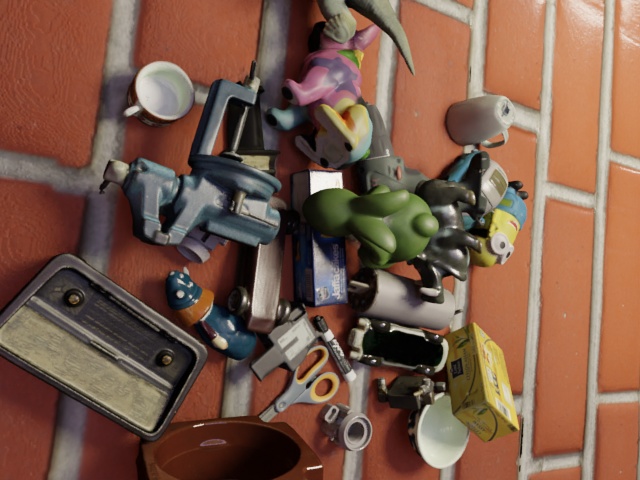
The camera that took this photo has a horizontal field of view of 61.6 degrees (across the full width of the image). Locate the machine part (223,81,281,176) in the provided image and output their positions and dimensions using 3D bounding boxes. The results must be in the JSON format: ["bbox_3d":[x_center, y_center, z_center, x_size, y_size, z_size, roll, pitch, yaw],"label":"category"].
[{"bbox_3d":[-0.102,-0.153,0.766,0.084,0.039,0.138,-8,94,-23],"label":"machine part"}]

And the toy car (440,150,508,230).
[{"bbox_3d":[0.280,-0.090,0.956,0.161,0.103,0.109,-48,112,-21],"label":"toy car"}]

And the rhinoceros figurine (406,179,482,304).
[{"bbox_3d":[0.181,0.003,0.807,0.112,0.073,0.190,-4,103,0],"label":"rhinoceros figurine"}]

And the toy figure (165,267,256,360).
[{"bbox_3d":[-0.151,0.101,0.712,0.058,0.064,0.154,-47,113,-6],"label":"toy figure"}]

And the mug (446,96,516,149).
[{"bbox_3d":[0.300,-0.209,0.969,0.109,0.107,0.081,48,68,-19],"label":"mug"}]

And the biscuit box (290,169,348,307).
[{"bbox_3d":[-0.002,-0.002,0.807,0.063,0.059,0.202,-2,90,-32],"label":"biscuit box"}]

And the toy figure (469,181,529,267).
[{"bbox_3d":[0.329,-0.027,0.998,0.082,0.089,0.180,36,62,-13],"label":"toy figure"}]

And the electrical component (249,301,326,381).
[{"bbox_3d":[-0.056,0.152,0.776,0.119,0.048,0.074,-42,109,-25],"label":"electrical component"}]

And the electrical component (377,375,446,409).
[{"bbox_3d":[0.143,0.241,0.869,0.078,0.102,0.045,-35,114,-51],"label":"electrical component"}]

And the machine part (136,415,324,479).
[{"bbox_3d":[-0.111,0.290,0.642,0.201,0.202,0.087,2,95,-24],"label":"machine part"}]

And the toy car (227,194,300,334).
[{"bbox_3d":[-0.080,0.029,0.751,0.089,0.053,0.202,21,66,-42],"label":"toy car"}]

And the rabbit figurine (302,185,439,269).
[{"bbox_3d":[0.063,-0.020,0.737,0.170,0.159,0.121,10,91,-25],"label":"rabbit figurine"}]

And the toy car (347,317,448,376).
[{"bbox_3d":[0.130,0.175,0.884,0.201,0.056,0.073,16,87,-28],"label":"toy car"}]

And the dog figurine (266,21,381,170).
[{"bbox_3d":[0.036,-0.231,0.803,0.191,0.108,0.219,40,63,1],"label":"dog figurine"}]

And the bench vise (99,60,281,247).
[{"bbox_3d":[-0.137,-0.099,0.660,0.223,0.129,0.240,18,81,-18],"label":"bench vise"}]

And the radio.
[{"bbox_3d":[-0.256,0.124,0.641,0.229,0.073,0.131,42,69,-24],"label":"radio"}]

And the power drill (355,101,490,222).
[{"bbox_3d":[0.161,-0.105,0.859,0.207,0.086,0.231,-1,96,-6],"label":"power drill"}]

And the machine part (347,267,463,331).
[{"bbox_3d":[0.135,0.098,0.877,0.243,0.079,0.079,16,80,-31],"label":"machine part"}]

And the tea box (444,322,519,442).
[{"bbox_3d":[0.269,0.237,0.909,0.098,0.068,0.170,44,29,-22],"label":"tea box"}]

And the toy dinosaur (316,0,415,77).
[{"bbox_3d":[0.006,-0.410,0.759,0.404,0.131,0.192,45,44,-20],"label":"toy dinosaur"}]
